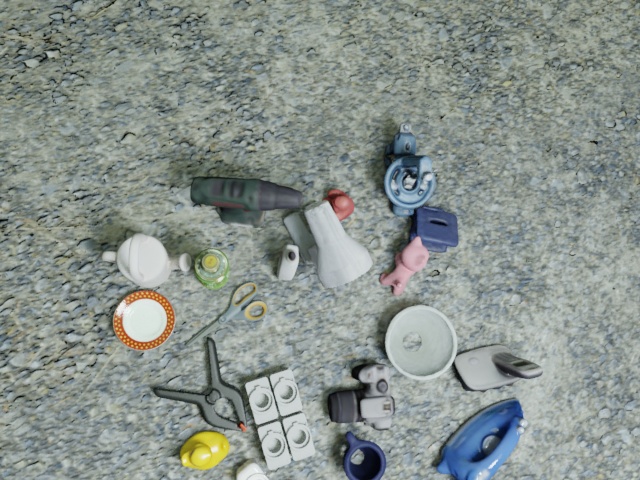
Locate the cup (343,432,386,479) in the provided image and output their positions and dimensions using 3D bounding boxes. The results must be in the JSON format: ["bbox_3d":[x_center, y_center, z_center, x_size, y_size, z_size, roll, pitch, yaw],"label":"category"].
[{"bbox_3d":[0.081,0.463,1.236,0.092,0.095,0.118,-30,86,-13],"label":"cup"}]

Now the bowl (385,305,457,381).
[{"bbox_3d":[0.222,0.234,1.308,0.167,0.074,0.167,2,80,-9],"label":"bowl"}]

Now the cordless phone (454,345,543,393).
[{"bbox_3d":[0.394,0.289,1.270,0.148,0.185,0.094,-14,83,-11],"label":"cordless phone"}]

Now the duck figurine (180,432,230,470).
[{"bbox_3d":[-0.240,0.444,1.191,0.104,0.086,0.077,-14,83,-11],"label":"duck figurine"}]

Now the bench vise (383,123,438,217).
[{"bbox_3d":[0.195,-0.170,1.298,0.121,0.219,0.207,-19,84,-12],"label":"bench vise"}]

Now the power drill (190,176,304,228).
[{"bbox_3d":[-0.158,-0.084,1.231,0.230,0.208,0.076,7,79,-8],"label":"power drill"}]

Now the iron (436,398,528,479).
[{"bbox_3d":[0.385,0.451,1.264,0.258,0.141,0.118,-44,89,-13],"label":"iron"}]

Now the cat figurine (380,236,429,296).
[{"bbox_3d":[0.203,0.059,1.312,0.067,0.117,0.128,34,77,-2],"label":"cat figurine"}]

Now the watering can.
[{"bbox_3d":[-0.358,0.038,1.185,0.173,0.194,0.101,-16,83,-11],"label":"watering can"}]

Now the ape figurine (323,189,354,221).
[{"bbox_3d":[0.046,-0.082,1.324,0.076,0.092,0.078,12,79,-7],"label":"ape figurine"}]

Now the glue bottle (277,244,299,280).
[{"bbox_3d":[-0.066,0.042,1.243,0.037,0.173,0.078,8,79,-7],"label":"glue bottle"}]

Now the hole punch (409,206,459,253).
[{"bbox_3d":[0.269,-0.029,1.352,0.109,0.091,0.101,11,79,-7],"label":"hole punch"}]

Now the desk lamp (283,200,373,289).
[{"bbox_3d":[0.011,0.004,1.241,0.118,0.213,0.203,-29,86,-12],"label":"desk lamp"}]

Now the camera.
[{"bbox_3d":[0.088,0.347,1.254,0.137,0.100,0.143,-2,81,-9],"label":"camera"}]
